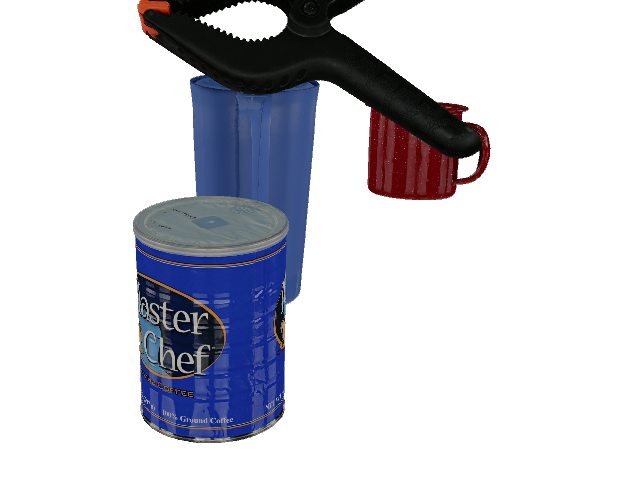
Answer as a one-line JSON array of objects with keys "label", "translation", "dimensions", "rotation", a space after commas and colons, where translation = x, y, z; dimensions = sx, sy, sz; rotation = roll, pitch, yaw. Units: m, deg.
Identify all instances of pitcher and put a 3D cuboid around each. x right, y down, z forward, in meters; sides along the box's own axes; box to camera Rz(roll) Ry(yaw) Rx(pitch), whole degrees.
[{"label": "pitcher", "translation": [-0.072, -0.051, 1.120], "dimensions": [0.145, 0.243, 0.148], "rotation": [16, 21, 40]}]

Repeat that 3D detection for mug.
[{"label": "mug", "translation": [0.096, -0.081, 0.962], "dimensions": [0.117, 0.081, 0.093], "rotation": [7, 13, 22]}]

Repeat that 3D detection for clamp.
[{"label": "clamp", "translation": [-0.001, -0.120, 0.631], "dimensions": [0.210, 0.164, 0.036], "rotation": [-4, -19, -4]}]

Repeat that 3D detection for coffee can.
[{"label": "coffee can", "translation": [-0.074, 0.051, 0.729], "dimensions": [0.103, 0.140, 0.103], "rotation": [1, 20, -1]}]
